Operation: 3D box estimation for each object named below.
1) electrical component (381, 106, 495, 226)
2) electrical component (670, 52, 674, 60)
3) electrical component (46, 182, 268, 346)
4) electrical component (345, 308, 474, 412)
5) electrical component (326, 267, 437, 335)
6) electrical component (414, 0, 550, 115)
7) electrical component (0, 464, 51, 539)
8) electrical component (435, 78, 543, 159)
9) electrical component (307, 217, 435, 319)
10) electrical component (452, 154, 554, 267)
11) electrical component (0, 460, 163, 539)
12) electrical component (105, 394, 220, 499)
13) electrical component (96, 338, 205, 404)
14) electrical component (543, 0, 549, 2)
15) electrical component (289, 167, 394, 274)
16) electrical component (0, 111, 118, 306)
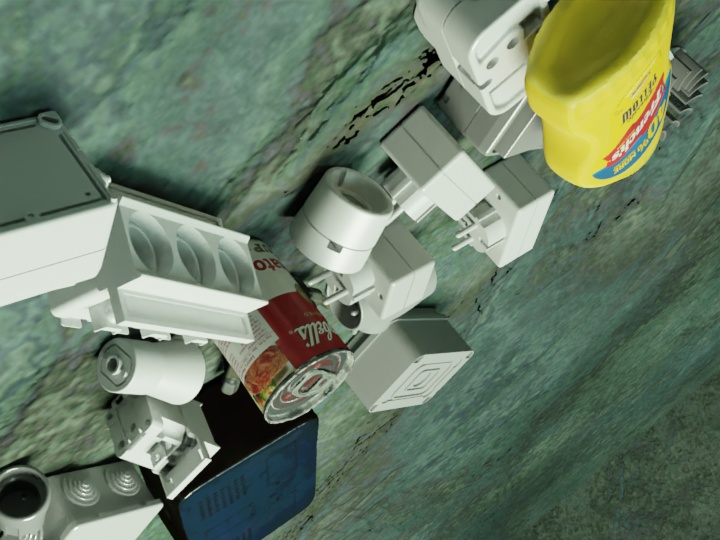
[{"bbox_3d":[0.040,-0.058,0.731,0.076,0.047,0.083,-42,157,9],"label":"electrical component"},{"bbox_3d":[0.188,-0.144,0.800,0.081,0.043,0.043,-45,157,12],"label":"electrical component"},{"bbox_3d":[-0.112,0.003,0.589,0.063,0.078,0.121,-24,163,21],"label":"electrical component"},{"bbox_3d":[0.039,0.078,0.967,0.078,0.057,0.113,-49,155,21],"label":"electrical component"},{"bbox_3d":[0.012,0.024,0.844,0.077,0.043,0.079,-23,153,-33],"label":"electrical component"},{"bbox_3d":[0.071,-0.139,0.612,0.054,0.059,0.095,-40,157,1],"label":"electrical component"},{"bbox_3d":[-0.232,0.159,0.732,0.040,0.040,0.046,-26,158,-29],"label":"electrical component"},{"bbox_3d":[0.111,-0.115,0.713,0.096,0.061,0.061,-13,146,-46],"label":"electrical component"},{"bbox_3d":[0.000,0.000,0.753,0.077,0.065,0.047,-27,154,-26],"label":"electrical component"},{"bbox_3d":[0.105,-0.039,0.863,0.076,0.047,0.083,-30,155,-21],"label":"electrical component"},{"bbox_3d":[-0.212,0.191,0.807,0.099,0.048,0.100,-50,155,24],"label":"electrical component"},{"bbox_3d":[-0.139,0.112,0.748,0.042,0.081,0.064,-45,134,12],"label":"electrical component"},{"bbox_3d":[-0.138,0.064,0.697,0.044,0.044,0.065,-47,151,17],"label":"electrical component"},{"bbox_3d":[0.044,-0.175,0.444,0.056,0.108,0.109,-46,156,23],"label":"electrical component"},{"bbox_3d":[-0.011,-0.033,0.692,0.055,0.055,0.047,-9,139,-50],"label":"electrical component"},{"bbox_3d":[-0.156,-0.024,0.480,0.096,0.061,0.061,-20,151,-38],"label":"electrical component"}]
